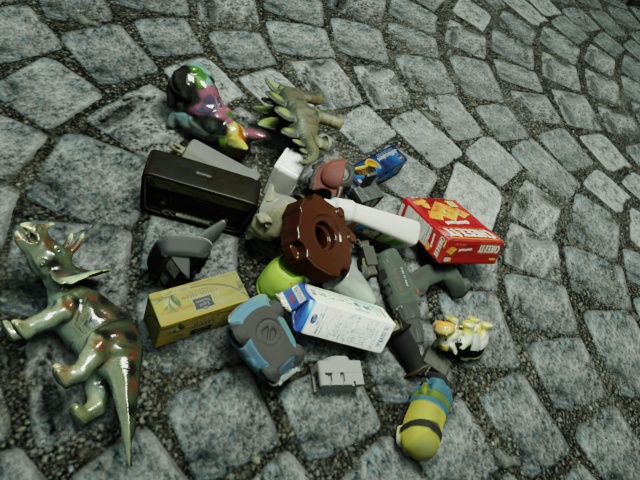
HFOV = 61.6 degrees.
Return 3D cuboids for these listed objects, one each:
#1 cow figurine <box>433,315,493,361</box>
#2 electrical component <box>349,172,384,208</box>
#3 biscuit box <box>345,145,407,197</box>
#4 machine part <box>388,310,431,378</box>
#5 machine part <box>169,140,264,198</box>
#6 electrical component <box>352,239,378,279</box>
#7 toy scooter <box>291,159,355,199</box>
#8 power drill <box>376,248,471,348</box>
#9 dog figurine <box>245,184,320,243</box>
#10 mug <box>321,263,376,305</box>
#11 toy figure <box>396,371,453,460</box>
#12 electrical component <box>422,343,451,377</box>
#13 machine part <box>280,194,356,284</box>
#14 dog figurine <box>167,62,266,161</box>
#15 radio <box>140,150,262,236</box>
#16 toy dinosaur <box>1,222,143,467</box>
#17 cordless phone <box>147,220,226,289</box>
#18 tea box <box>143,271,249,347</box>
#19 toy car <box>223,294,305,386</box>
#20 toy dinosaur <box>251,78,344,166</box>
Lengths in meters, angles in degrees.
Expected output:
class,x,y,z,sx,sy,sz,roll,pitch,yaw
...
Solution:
class,x,y,z,sx,sy,sz,roll,pitch,yaw
cow figurine,0.296,0.213,1.154,0.167,0.068,0.098,6,98,-38
electrical component,0.112,-0.107,1.284,0.075,0.119,0.048,-17,65,-36
biscuit box,0.137,-0.177,1.383,0.203,0.059,0.063,-31,74,-38
machine part,0.170,0.219,1.116,0.139,0.084,0.039,57,29,9
machine part,-0.221,-0.150,1.188,0.243,0.079,0.079,29,50,-4
electrical component,0.097,0.044,1.197,0.045,0.078,0.102,0,58,-16
toy scooter,0.002,-0.113,1.251,0.135,0.075,0.184,15,79,0
power drill,0.236,0.118,1.217,0.207,0.086,0.232,-14,63,-24
dog figurine,-0.044,-0.024,1.127,0.190,0.121,0.172,25,24,-7
mug,0.063,0.102,1.142,0.081,0.110,0.107,-44,112,-1
toy figure,0.206,0.334,1.034,0.082,0.089,0.180,33,52,7
electrical component,0.249,0.263,1.148,0.063,0.021,0.094,33,49,0
machine part,-0.002,-0.003,1.070,0.179,0.056,0.179,23,57,-41
dog figurine,-0.231,-0.281,1.219,0.219,0.191,0.108,27,42,15
radio,-0.247,-0.091,1.099,0.229,0.131,0.073,17,53,-14
toy dinosaur,-0.372,0.156,0.884,0.405,0.131,0.192,49,52,5
cordless phone,-0.232,0.008,1.024,0.089,0.146,0.184,46,53,0
tea box,-0.226,0.124,0.979,0.169,0.098,0.068,-17,65,-31
toy car,-0.107,0.186,0.985,0.109,0.103,0.161,-34,92,-33
toy dinosaur,-0.054,-0.285,1.281,0.198,0.105,0.472,10,30,-28
